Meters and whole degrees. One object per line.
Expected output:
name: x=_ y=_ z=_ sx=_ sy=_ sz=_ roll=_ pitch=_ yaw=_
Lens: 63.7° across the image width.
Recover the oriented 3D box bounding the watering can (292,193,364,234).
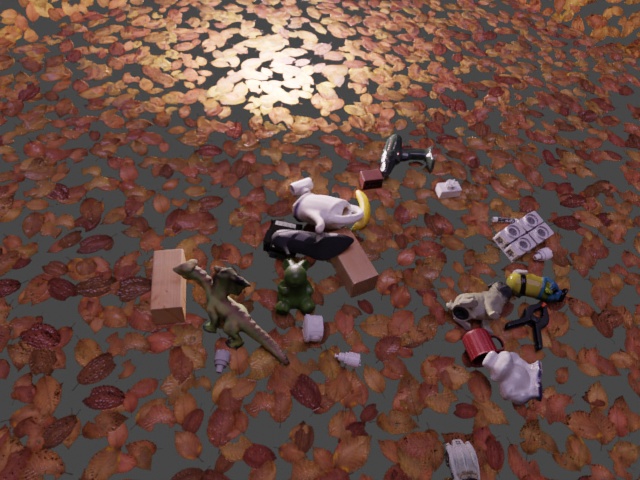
watering can: x=0.005 y=-0.085 z=1.698 sx=0.225 sy=0.103 sz=0.351 roll=13 pitch=17 yaw=27

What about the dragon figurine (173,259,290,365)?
dragon figurine: x=-0.243 y=0.181 z=1.449 sx=0.412 sy=0.237 sz=0.124 roll=27 pitch=49 yaw=17

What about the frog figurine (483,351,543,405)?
frog figurine: x=0.528 y=0.380 z=1.439 sx=0.159 sy=0.121 sz=0.139 roll=15 pitch=72 yaw=7
